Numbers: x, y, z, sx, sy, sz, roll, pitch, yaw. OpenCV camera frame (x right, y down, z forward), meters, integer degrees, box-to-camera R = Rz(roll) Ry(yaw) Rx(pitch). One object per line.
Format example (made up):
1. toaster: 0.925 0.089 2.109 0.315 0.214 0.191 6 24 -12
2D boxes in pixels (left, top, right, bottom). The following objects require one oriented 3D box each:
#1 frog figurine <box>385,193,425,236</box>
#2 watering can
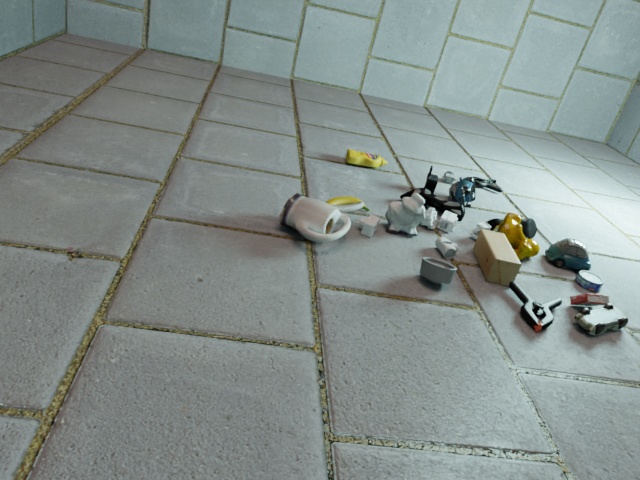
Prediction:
1. frog figurine: 0.308 -0.103 1.825 0.138 0.156 0.125 20 26 11
2. watering can: 0.005 -0.086 1.714 0.225 0.102 0.353 22 30 15
